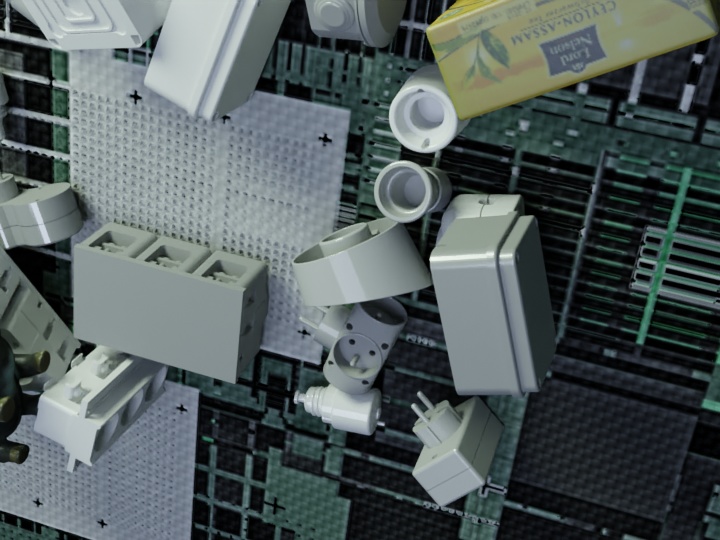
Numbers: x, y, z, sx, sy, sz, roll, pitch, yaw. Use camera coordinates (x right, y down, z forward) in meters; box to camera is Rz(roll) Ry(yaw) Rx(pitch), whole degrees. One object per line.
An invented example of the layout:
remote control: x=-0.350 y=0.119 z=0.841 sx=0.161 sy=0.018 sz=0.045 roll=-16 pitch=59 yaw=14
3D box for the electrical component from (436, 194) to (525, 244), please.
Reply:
electrical component: x=0.091 y=-0.007 z=0.807 sx=0.059 sy=0.053 sz=0.095 roll=2 pitch=115 yaw=18

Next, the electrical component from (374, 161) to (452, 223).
electrical component: x=0.043 y=-0.058 z=0.792 sx=0.044 sy=0.065 sz=0.044 roll=2 pitch=96 yaw=23

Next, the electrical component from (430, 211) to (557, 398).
electrical component: x=0.095 y=0.024 z=0.743 sx=0.057 sy=0.078 sz=0.113 roll=-3 pitch=114 yaw=24

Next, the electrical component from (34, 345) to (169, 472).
electrical component: x=-0.222 y=0.106 z=0.930 sx=0.063 sy=0.121 sz=0.078 roll=25 pitch=121 yaw=9

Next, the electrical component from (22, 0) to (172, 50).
electrical component: x=-0.190 y=-0.207 z=0.777 sx=0.113 sy=0.057 sz=0.078 roll=8 pitch=139 yaw=39

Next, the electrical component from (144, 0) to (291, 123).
electrical component: x=-0.100 y=-0.172 z=0.780 sx=0.057 sy=0.078 sz=0.113 roll=31 pitch=121 yaw=6

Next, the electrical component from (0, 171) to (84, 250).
electrical component: x=-0.309 y=-0.059 z=0.921 sx=0.138 sy=0.052 sz=0.073 roll=-5 pitch=113 yaw=21

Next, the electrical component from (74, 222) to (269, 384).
electrical component: x=-0.158 y=0.024 z=0.904 sx=0.150 sy=0.061 sz=0.089 roll=14 pitch=118 yaw=12

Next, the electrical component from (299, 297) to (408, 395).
electrical component: x=-0.012 y=0.051 z=0.877 sx=0.079 sy=0.044 sz=0.077 roll=29 pitch=121 yaw=4

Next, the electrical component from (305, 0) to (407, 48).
electrical component: x=-0.001 y=-0.194 z=0.735 sx=0.051 sy=0.080 sz=0.080 roll=10 pitch=117 yaw=20

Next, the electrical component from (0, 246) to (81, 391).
electrical component: x=-0.342 y=0.035 z=0.931 sx=0.105 sy=0.060 sz=0.186 roll=-5 pitch=137 yaw=21

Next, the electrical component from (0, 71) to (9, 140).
electrical component: x=-0.309 y=-0.138 z=0.893 sx=0.035 sy=0.035 sz=0.061 roll=0 pitch=116 yaw=19

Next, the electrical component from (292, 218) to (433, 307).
electrical component: x=0.000 y=0.000 z=0.820 sx=0.099 sy=0.099 sz=0.064 roll=-17 pitch=102 yaw=25

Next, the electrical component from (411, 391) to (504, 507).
electrical component: x=0.068 y=0.131 z=0.865 sx=0.047 sy=0.083 sz=0.075 roll=-35 pitch=100 yaw=29

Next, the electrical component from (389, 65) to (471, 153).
electrical component: x=0.051 y=-0.115 z=0.773 sx=0.055 sy=0.047 sz=0.055 roll=8 pitch=117 yaw=15

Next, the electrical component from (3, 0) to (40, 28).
electrical component: x=-0.262 y=-0.220 z=0.834 sx=0.065 sy=0.044 sz=0.044 roll=37 pitch=121 yaw=-7

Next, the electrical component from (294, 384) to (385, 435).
electrical component: x=-0.017 y=0.114 z=0.911 sx=0.078 sy=0.040 sz=0.040 roll=9 pitch=117 yaw=15
